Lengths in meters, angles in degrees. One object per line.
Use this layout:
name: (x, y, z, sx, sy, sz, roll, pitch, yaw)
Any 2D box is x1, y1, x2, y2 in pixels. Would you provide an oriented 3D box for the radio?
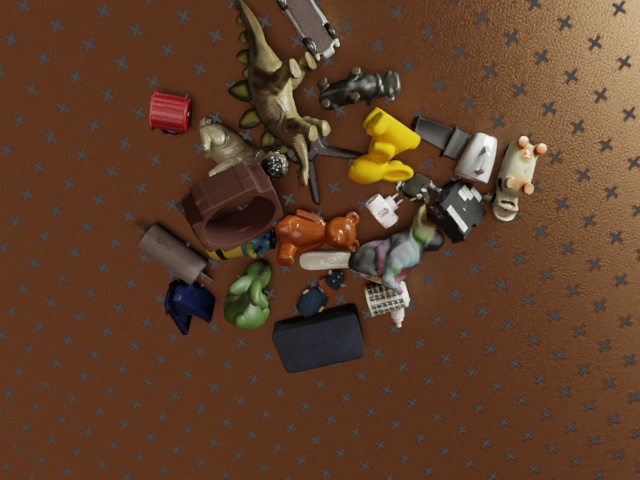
radio: (0.000, 0.262, 1.419, 0.230, 0.073, 0.131, -14, 107, 9)

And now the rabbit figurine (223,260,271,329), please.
rabbit figurine: (-0.184, 0.130, 1.359, 0.121, 0.159, 0.170, 19, 92, 7)

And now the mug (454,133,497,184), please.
mug: (0.369, -0.193, 1.246, 0.081, 0.109, 0.107, 18, 94, 1)

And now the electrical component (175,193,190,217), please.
electrical component: (-0.308, -0.073, 1.303, 0.048, 0.119, 0.074, -37, 105, 12)

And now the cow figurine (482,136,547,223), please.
cow figurine: (0.447, -0.136, 1.260, 0.085, 0.127, 0.194, 15, 93, -3)

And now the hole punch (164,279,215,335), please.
hole punch: (-0.333, 0.162, 1.375, 0.092, 0.142, 0.115, -22, 119, 11)

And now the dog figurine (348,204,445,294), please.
dog figurine: (0.190, 0.011, 1.305, 0.192, 0.108, 0.219, 25, 83, 28)

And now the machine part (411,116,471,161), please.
machine part: (0.277, -0.244, 1.266, 0.139, 0.039, 0.084, 26, 112, -7)

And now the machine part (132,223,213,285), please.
machine part: (-0.373, 0.036, 1.361, 0.243, 0.079, 0.079, 39, 105, -9)

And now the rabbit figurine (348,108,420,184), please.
rabbit figurine: (0.140, -0.199, 1.251, 0.162, 0.122, 0.173, 33, 101, -24)

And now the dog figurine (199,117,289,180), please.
dog figurine: (-0.180, -0.217, 1.275, 0.191, 0.121, 0.172, -13, 110, -8)

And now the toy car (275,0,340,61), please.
toy car: (-0.033, -0.496, 1.193, 0.073, 0.056, 0.201, -34, 104, 6)

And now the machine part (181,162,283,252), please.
machine part: (-0.196, -0.072, 1.218, 0.201, 0.201, 0.087, -27, 65, -6)

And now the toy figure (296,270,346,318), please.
toy figure: (0.004, 0.134, 1.387, 0.154, 0.058, 0.064, -43, 112, 9)

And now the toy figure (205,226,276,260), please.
toy figure: (-0.199, 0.007, 1.344, 0.180, 0.082, 0.089, -1, 109, 0)

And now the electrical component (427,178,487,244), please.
electrical component: (0.330, -0.076, 1.274, 0.134, 0.058, 0.114, -46, 106, -30)

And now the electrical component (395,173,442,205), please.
electrical component: (0.228, -0.122, 1.277, 0.078, 0.102, 0.045, -42, 138, -1)

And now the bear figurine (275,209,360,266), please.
bear figurine: (-0.002, -0.006, 1.308, 0.196, 0.132, 0.120, 5, 116, 7)

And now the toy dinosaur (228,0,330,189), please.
toy dinosaur: (-0.108, -0.339, 1.190, 0.199, 0.105, 0.471, -12, 93, 33)

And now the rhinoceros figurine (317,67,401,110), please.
rhinoceros figurine: (0.086, -0.334, 1.211, 0.190, 0.112, 0.073, -8, 83, 19)
